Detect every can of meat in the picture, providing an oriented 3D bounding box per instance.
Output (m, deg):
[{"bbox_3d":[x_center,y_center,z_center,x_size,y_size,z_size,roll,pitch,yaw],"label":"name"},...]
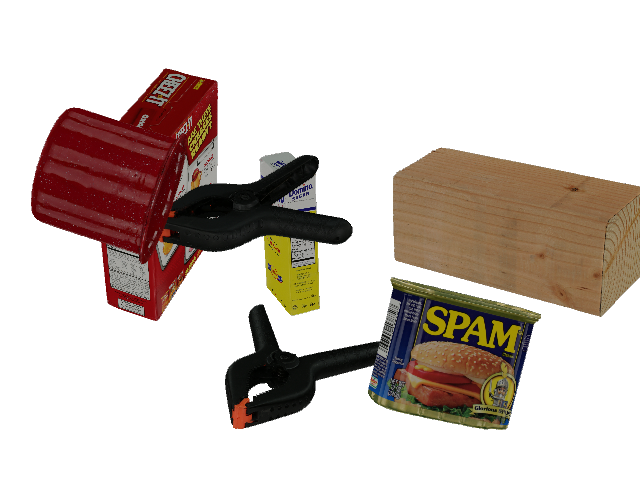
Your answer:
[{"bbox_3d":[0.089,0.078,0.724,0.102,0.084,0.057,14,1,-15],"label":"can of meat"}]

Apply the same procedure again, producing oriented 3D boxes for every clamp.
[{"bbox_3d":[-0.063,-0.033,0.967,0.171,0.039,0.120,-3,34,-7],"label":"clamp"},{"bbox_3d":[-0.029,0.137,1.128,0.165,0.036,0.209,12,26,13],"label":"clamp"}]

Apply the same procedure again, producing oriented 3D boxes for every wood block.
[{"bbox_3d":[0.175,-0.014,0.961,0.206,0.090,0.090,15,31,34],"label":"wood block"}]

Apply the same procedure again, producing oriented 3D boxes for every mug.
[{"bbox_3d":[-0.142,-0.044,0.732,0.081,0.093,0.117,18,20,-1],"label":"mug"}]

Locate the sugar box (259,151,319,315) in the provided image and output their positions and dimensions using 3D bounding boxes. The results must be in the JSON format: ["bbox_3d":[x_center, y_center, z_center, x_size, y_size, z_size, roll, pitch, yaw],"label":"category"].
[{"bbox_3d":[-0.038,-0.009,1.281,0.048,0.176,0.093,-13,25,-19],"label":"sugar box"}]

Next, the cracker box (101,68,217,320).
[{"bbox_3d":[-0.171,-0.048,1.135,0.072,0.214,0.164,16,43,12],"label":"cracker box"}]
